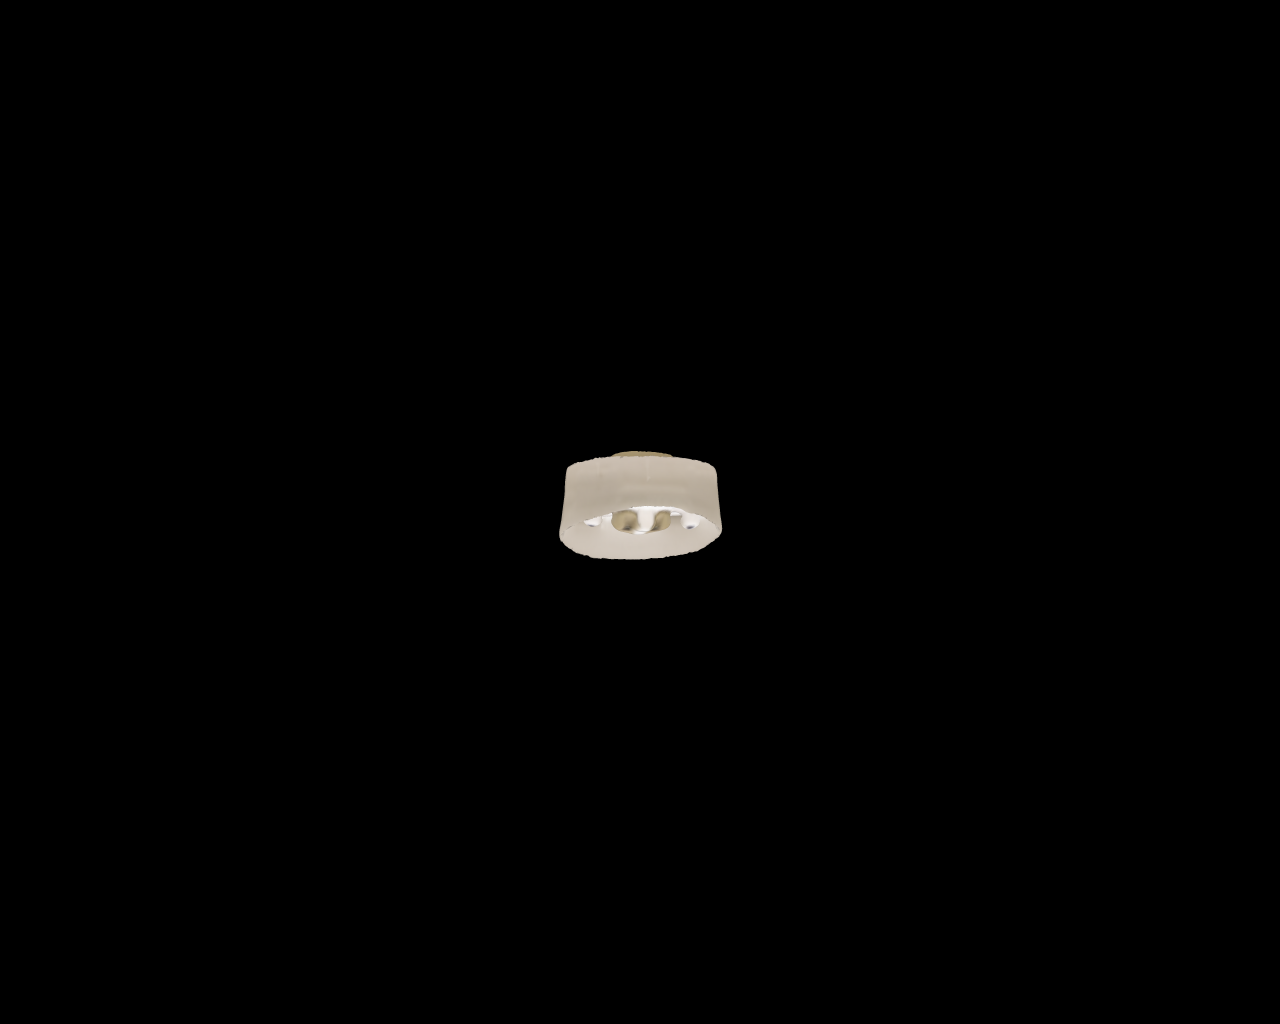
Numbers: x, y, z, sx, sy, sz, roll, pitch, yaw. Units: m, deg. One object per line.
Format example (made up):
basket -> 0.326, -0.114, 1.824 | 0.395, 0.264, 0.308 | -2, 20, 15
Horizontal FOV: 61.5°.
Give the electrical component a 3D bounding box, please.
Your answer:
electrical component -> 0.001, -0.003, 0.650 | 0.099, 0.064, 0.099 | 0, -6, 0
